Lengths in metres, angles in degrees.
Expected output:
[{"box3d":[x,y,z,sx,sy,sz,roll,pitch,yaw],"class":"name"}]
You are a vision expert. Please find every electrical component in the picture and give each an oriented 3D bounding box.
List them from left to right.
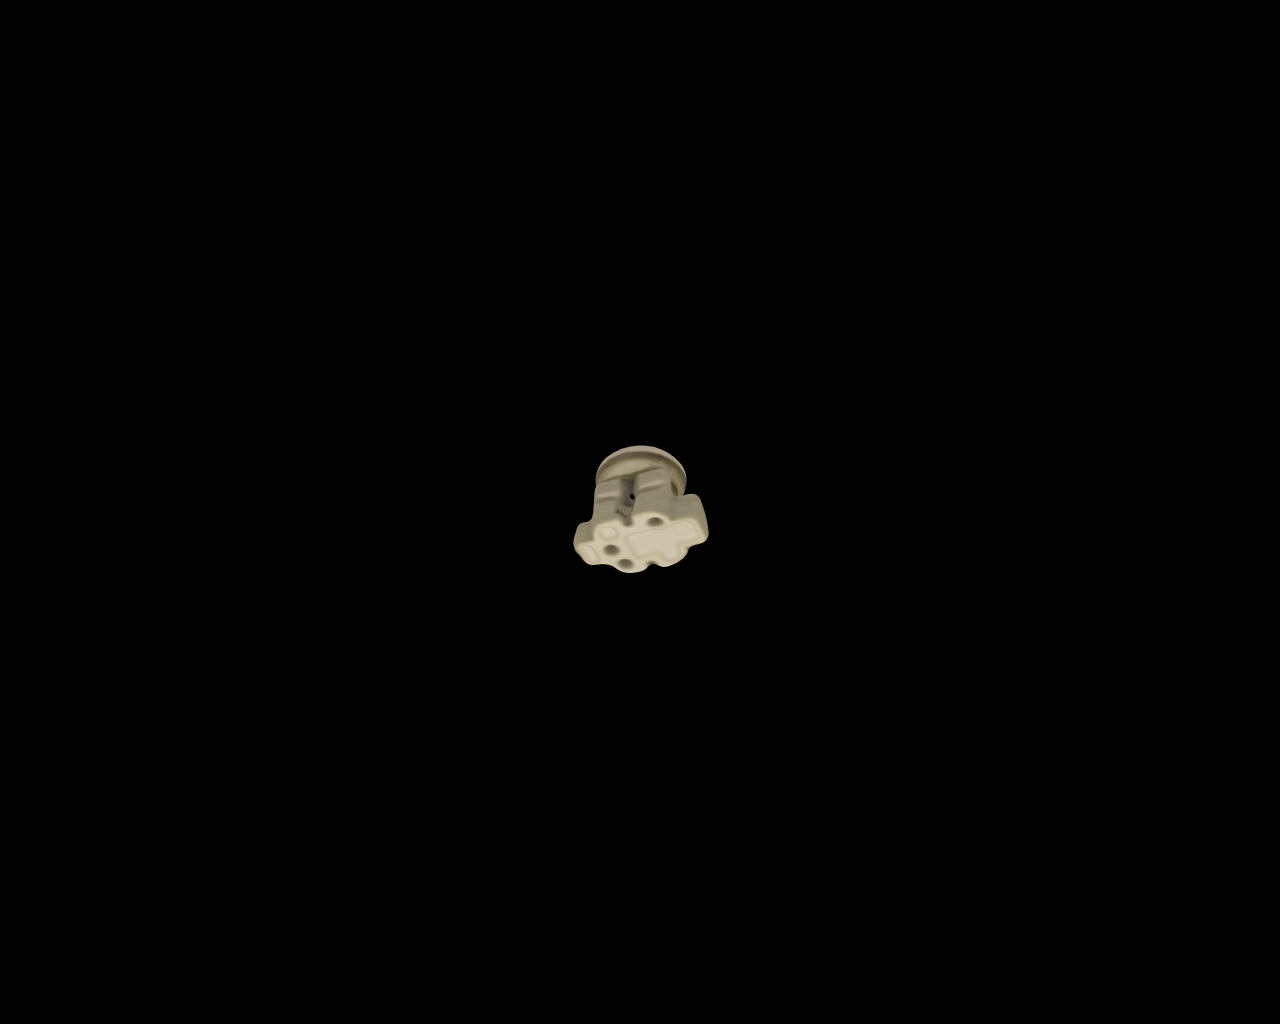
[{"box3d":[0.001,-0.003,0.650,0.078,0.057,0.058,-14,-43,15],"class":"electrical component"}]
